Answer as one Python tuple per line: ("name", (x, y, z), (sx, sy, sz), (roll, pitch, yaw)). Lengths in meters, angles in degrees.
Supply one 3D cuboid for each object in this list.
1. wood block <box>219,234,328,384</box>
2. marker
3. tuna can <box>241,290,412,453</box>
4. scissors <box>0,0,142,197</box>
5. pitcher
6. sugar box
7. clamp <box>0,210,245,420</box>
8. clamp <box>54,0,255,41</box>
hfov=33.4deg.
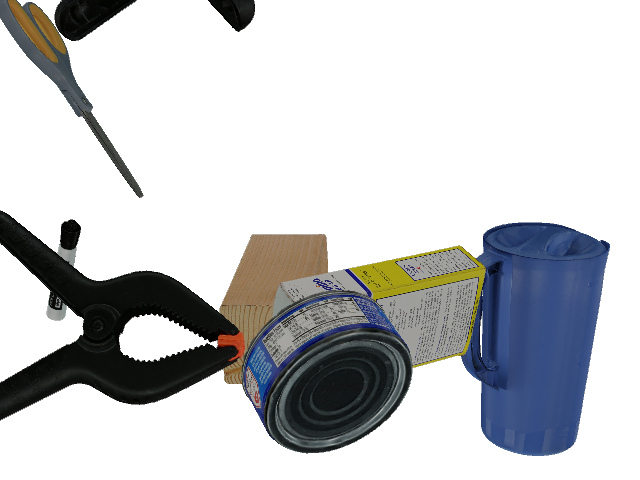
("wood block", (-0.045, 0.069, 1.154), (0.091, 0.090, 0.206), (0, 21, 5))
("marker", (-0.251, 0.029, 1.046), (0.020, 0.121, 0.020), (13, 36, -10))
("tuna can", (0.004, 0.070, 0.555), (0.086, 0.086, 0.034), (0, 34, -29))
("scissors", (-0.215, -0.133, 0.943), (0.016, 0.201, 0.096), (-30, 26, 10))
("pitcher", (0.229, 0.109, 1.170), (0.149, 0.243, 0.145), (5, 18, 12))
("sugar box", (0.045, 0.065, 0.869), (0.176, 0.093, 0.048), (-9, 33, -26))
("clamp", (-0.158, 0.055, 0.749), (0.210, 0.164, 0.036), (-1, -19, -3))
("clamp", (-0.083, -0.178, 0.674), (0.120, 0.171, 0.039), (9, -42, 11))
